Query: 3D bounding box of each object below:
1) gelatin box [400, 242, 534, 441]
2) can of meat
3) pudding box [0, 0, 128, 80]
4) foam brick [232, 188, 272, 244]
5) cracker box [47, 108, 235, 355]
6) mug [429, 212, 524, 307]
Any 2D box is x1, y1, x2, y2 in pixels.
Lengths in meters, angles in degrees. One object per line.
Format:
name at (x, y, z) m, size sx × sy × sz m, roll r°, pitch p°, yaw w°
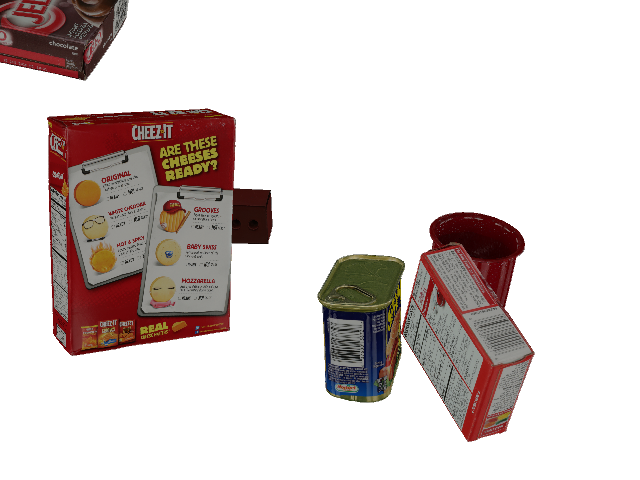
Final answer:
gelatin box at (0.082, 0.058, 0.612) m, size 0.030 × 0.073 × 0.089 m, roll -13°, pitch 49°, yaw -19°
can of meat at (0.034, 0.068, 0.845) m, size 0.057 × 0.084 × 0.102 m, roll 3°, pitch 21°, yaw 12°
pudding box at (-0.206, -0.172, 0.826) m, size 0.090 × 0.039 × 0.113 m, roll 13°, pitch 36°, yaw 2°
foam brick at (-0.101, -0.031, 1.319) m, size 0.078 × 0.053 × 0.051 m, roll 1°, pitch 28°, yaw 5°
cracker box at (-0.168, -0.012, 1.003) m, size 0.163 × 0.214 × 0.072 m, roll -7°, pitch 18°, yaw -30°
mug at (0.143, 0.023, 1.061) m, size 0.093 × 0.081 × 0.117 m, roll -6°, pitch 33°, yaw -20°
